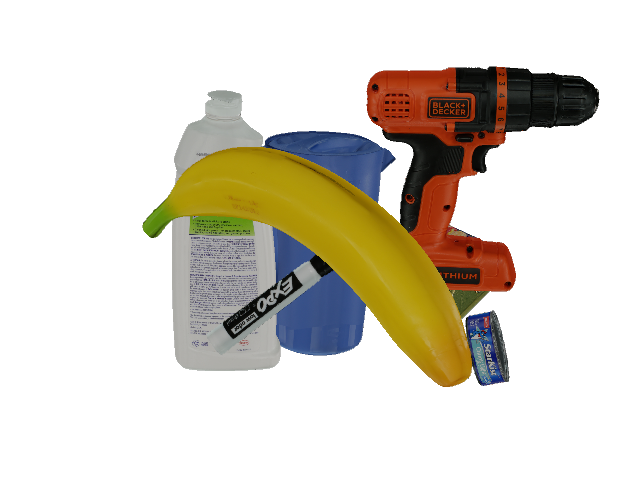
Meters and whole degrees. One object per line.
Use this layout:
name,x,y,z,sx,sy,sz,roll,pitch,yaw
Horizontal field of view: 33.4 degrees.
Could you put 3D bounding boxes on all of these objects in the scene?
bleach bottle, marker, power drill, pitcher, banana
bleach bottle,-0.081,-0.008,0.954,0.102,0.251,0.068,0,22,-11
marker,-0.029,0.040,0.770,0.121,0.020,0.020,-37,-3,4
power drill,0.130,-0.052,0.883,0.184,0.188,0.057,2,23,7
pitcher,-0.010,0.002,1.205,0.149,0.243,0.144,10,18,23
banana,-0.003,-0.001,0.517,0.198,0.070,0.037,26,23,31

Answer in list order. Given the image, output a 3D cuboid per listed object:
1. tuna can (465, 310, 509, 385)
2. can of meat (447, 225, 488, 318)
tuna can,0.197,0.128,1.261,0.034,0.086,0.086,-12,-3,14
can of meat,0.121,0.028,1.066,0.084,0.057,0.101,27,45,28
